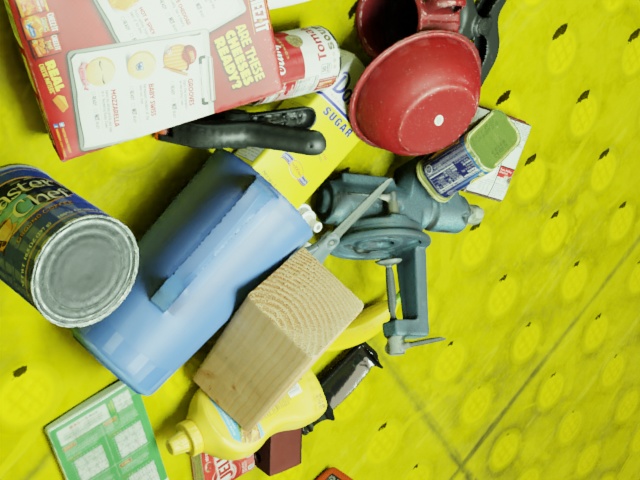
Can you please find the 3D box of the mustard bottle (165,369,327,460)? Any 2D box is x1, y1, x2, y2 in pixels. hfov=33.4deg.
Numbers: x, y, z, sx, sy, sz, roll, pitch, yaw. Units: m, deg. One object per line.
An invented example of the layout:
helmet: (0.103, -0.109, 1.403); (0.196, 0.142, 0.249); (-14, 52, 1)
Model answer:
mustard bottle: (-0.091, 0.197, 1.217); (0.191, 0.096, 0.058); (-23, 163, -33)

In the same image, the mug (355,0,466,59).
mug: (0.108, -0.245, 1.168); (0.081, 0.117, 0.093); (-12, 85, -45)

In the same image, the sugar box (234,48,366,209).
sugar box: (-0.009, -0.117, 1.167); (0.176, 0.048, 0.093); (-47, 136, -13)

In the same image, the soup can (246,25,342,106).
soup can: (-0.037, -0.179, 1.091); (0.102, 0.069, 0.068); (-19, 123, -36)

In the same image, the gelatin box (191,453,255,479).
gelatin box: (-0.116, 0.249, 1.264); (0.073, 0.030, 0.089); (-24, 126, -33)

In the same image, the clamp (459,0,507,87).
clamp: (0.178, -0.265, 1.277); (0.164, 0.036, 0.210); (-2, 112, -43)

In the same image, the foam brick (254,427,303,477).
foam brick: (-0.056, 0.238, 1.300); (0.051, 0.053, 0.078); (-18, 121, -37)

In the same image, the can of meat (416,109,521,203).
can of meat: (0.173, -0.099, 1.230); (0.057, 0.084, 0.101); (52, 47, -5)

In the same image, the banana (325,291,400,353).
banana: (0.026, 0.106, 1.320); (0.197, 0.037, 0.070); (-17, 126, -38)

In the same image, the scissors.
scissors: (-0.008, 0.001, 1.164); (0.096, 0.016, 0.202); (18, 113, -38)

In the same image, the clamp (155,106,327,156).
clamp: (-0.074, -0.107, 1.048); (0.171, 0.120, 0.039); (-5, 105, -13)

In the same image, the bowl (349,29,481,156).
bowl: (0.115, -0.145, 1.156); (0.162, 0.055, 0.162); (-17, 140, -15)

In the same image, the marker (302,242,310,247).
marker: (-0.042, 0.057, 1.245); (0.020, 0.020, 0.121); (34, 86, -47)

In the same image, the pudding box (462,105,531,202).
pudding box: (0.221, -0.112, 1.396); (0.089, 0.039, 0.113); (12, 100, -45)

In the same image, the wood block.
wood block: (-0.048, 0.110, 1.121); (0.090, 0.090, 0.206); (-42, 173, -37)

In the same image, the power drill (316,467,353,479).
power drill: (0.069, 0.399, 1.422); (0.057, 0.185, 0.187); (-42, 124, -21)

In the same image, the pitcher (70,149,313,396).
pitcher: (-0.130, 0.033, 1.062); (0.242, 0.145, 0.149); (-48, 139, -10)

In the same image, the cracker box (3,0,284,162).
cracker box: (-0.153, -0.181, 0.936); (0.213, 0.072, 0.164); (-20, 126, -14)

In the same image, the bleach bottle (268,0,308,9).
bleach bottle: (0.001, -0.287, 1.078); (0.250, 0.068, 0.102); (-18, 123, -40)

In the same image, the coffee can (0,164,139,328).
coffee can: (-0.240, 0.003, 0.937); (0.102, 0.140, 0.103); (-21, 124, -35)
